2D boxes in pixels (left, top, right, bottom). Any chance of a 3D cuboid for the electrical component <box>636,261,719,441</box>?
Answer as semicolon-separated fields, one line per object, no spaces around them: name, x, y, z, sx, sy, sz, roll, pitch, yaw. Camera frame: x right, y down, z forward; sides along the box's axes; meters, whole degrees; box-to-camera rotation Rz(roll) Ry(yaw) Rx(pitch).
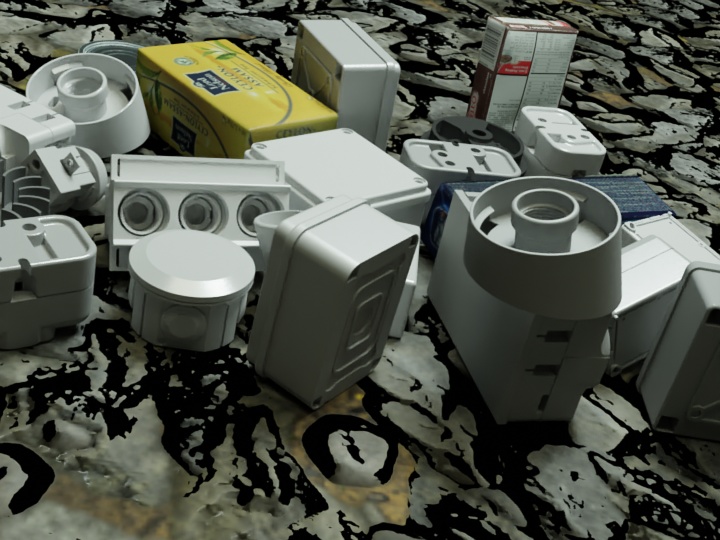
electrical component;0.254;0.058;0.707;0.109;0.108;0.056;9;33;-6

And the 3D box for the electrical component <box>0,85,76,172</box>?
electrical component;-0.272;-0.100;0.821;0.089;0.050;0.056;27;33;21

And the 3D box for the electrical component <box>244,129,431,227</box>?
electrical component;-0.021;-0.059;0.844;0.109;0.056;0.109;-16;41;-39

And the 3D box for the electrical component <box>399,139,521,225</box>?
electrical component;0.078;-0.068;0.894;0.095;0.059;0.053;4;32;-15

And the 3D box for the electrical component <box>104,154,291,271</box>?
electrical component;-0.117;-0.040;0.762;0.121;0.078;0.063;0;4;-21

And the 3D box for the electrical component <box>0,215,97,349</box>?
electrical component;-0.214;0.008;0.657;0.095;0.059;0.054;-10;38;-33

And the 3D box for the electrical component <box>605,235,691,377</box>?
electrical component;0.197;0.020;0.768;0.096;0.061;0.061;-24;44;-18

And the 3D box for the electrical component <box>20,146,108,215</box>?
electrical component;-0.218;-0.064;0.780;0.048;0.066;0.055;58;33;5

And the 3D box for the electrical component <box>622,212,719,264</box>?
electrical component;0.242;0.010;0.834;0.062;0.061;0.096;-13;48;-37

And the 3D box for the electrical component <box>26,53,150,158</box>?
electrical component;-0.227;-0.132;0.894;0.099;0.064;0.099;2;49;-2

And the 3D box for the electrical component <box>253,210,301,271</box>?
electrical component;-0.049;-0.004;0.734;0.044;0.065;0.044;-2;18;1

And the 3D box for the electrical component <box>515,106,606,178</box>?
electrical component;0.179;-0.104;0.992;0.054;0.059;0.095;1;33;-19

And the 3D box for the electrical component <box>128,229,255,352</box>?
electrical component;-0.111;0.012;0.699;0.080;0.051;0.080;10;31;-6

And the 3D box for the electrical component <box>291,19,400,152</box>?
electrical component;-0.018;-0.152;0.948;0.056;0.108;0.108;-6;36;-24

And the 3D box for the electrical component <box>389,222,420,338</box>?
electrical component;0.000;0.000;0.764;0.076;0.047;0.083;12;31;-2

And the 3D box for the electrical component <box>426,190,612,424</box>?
electrical component;0.106;0.022;0.728;0.062;0.089;0.150;2;33;-19

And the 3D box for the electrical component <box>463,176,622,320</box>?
electrical component;0.113;-0.013;0.658;0.099;0.064;0.099;-2;35;1

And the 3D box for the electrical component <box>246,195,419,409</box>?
electrical component;-0.019;0.018;0.664;0.057;0.113;0.078;32;35;24
